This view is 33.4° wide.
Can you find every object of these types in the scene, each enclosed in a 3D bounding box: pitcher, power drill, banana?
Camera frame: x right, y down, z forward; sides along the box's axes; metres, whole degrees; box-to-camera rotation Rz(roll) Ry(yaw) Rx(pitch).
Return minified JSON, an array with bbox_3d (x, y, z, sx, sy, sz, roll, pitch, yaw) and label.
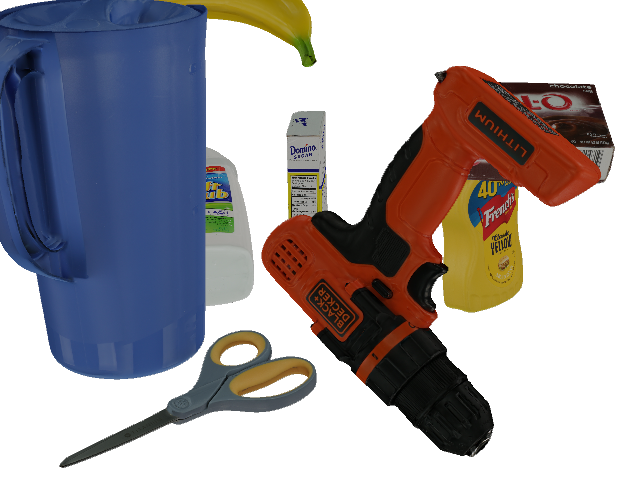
[{"bbox_3d":[-0.141,-0.033,0.697,0.149,0.243,0.145,-7,22,-16],"label":"pitcher"},{"bbox_3d":[0.074,0.008,0.626,0.184,0.188,0.057,45,19,17],"label":"power drill"},{"bbox_3d":[-0.088,-0.186,0.851,0.198,0.069,0.037,12,-41,16],"label":"banana"}]

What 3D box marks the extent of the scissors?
[{"bbox_3d":[-0.102,0.111,0.789,0.201,0.016,0.096,-11,34,-21],"label":"scissors"}]

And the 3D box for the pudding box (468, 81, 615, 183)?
[{"bbox_3d":[0.158,-0.084,0.812,0.113,0.039,0.090,3,40,0],"label":"pudding box"}]

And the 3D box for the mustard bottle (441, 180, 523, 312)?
[{"bbox_3d":[0.156,-0.033,1.045,0.096,0.191,0.058,-21,23,-39],"label":"mustard bottle"}]

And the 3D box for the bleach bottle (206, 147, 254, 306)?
[{"bbox_3d":[-0.126,-0.030,1.062,0.102,0.068,0.251,-4,32,-9],"label":"bleach bottle"}]

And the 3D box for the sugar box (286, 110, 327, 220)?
[{"bbox_3d":[-0.016,-0.056,1.260,0.048,0.176,0.093,-1,24,5],"label":"sugar box"}]
